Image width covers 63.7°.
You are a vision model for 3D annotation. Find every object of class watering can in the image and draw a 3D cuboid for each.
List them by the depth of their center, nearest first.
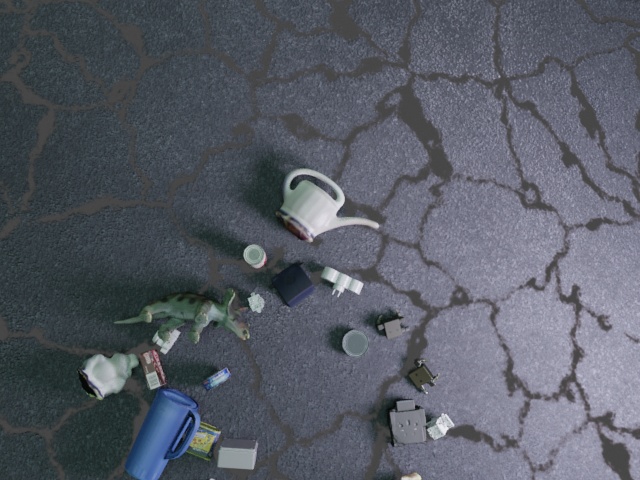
[{"bbox_3d":[0.005,-0.085,1.698,0.348,0.103,0.226,38,80,5],"label":"watering can"}]

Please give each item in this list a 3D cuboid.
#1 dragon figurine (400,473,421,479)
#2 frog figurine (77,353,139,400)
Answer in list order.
[{"bbox_3d":[0.370,0.855,1.528,0.409,0.121,0.246,41,71,-3],"label":"dragon figurine"},{"bbox_3d":[-0.644,0.400,1.575,0.138,0.120,0.162,40,44,13],"label":"frog figurine"}]
